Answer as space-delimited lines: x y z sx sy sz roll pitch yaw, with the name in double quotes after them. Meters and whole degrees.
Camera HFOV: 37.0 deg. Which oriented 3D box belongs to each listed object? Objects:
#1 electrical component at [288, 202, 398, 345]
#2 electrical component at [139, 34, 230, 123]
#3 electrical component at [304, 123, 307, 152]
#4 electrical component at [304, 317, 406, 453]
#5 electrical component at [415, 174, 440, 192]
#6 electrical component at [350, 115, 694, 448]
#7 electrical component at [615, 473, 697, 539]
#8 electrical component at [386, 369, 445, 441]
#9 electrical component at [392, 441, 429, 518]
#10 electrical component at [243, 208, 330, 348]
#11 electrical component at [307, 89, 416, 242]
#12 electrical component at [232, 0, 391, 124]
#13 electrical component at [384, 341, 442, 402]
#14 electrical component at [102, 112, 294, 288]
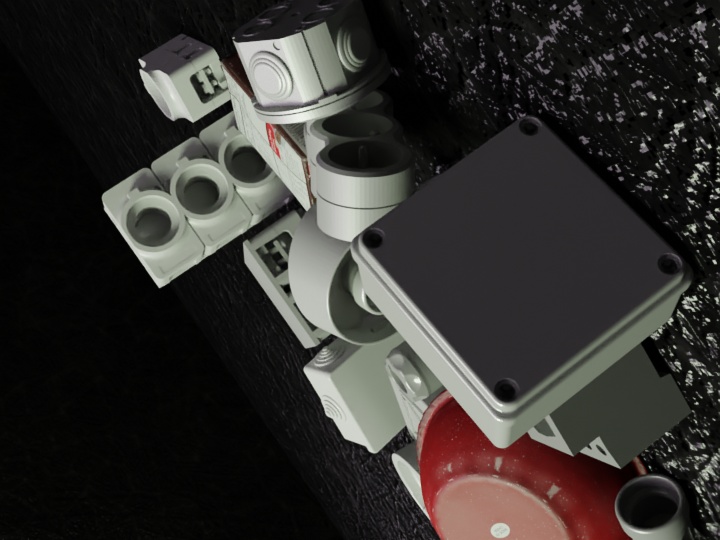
0.000 0.000 0.750 0.064 0.099 0.099 31 153 47 "electrical component"
-0.159 -0.171 0.968 0.089 0.056 0.050 35 156 55 "electrical component"
-0.016 -0.079 0.727 0.040 0.040 0.078 50 165 21 "electrical component"
0.010 0.095 0.935 0.048 0.100 0.099 7 132 55 "electrical component"
0.052 -0.022 0.621 0.055 0.048 0.066 52 169 -20 "electrical component"
0.071 0.004 0.484 0.108 0.109 0.056 50 168 23 "electrical component"
0.173 0.147 0.622 0.040 0.040 0.046 38 163 52 "electrical component"
0.079 0.118 0.838 0.109 0.056 0.108 44 162 40 "electrical component"
0.086 0.196 0.991 0.108 0.060 0.108 51 166 18 "electrical component"
-0.052 0.011 0.988 0.105 0.060 0.186 55 173 1 "electrical component"
-0.002 -0.048 0.610 0.138 0.052 0.073 -102 11 -61 "electrical component"
-0.027 -0.118 0.594 0.080 0.080 0.051 34 150 57 "electrical component"
0.052 0.064 0.788 0.043 0.062 0.043 51 166 18 "electrical component"
-0.141 -0.065 0.955 0.089 0.150 0.062 55 167 1 "electrical component"
